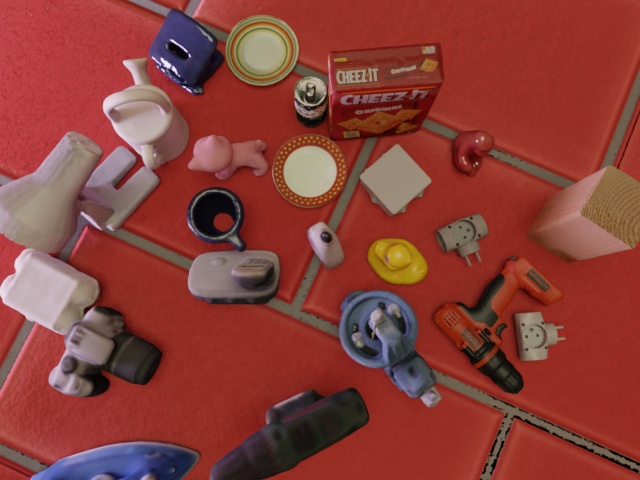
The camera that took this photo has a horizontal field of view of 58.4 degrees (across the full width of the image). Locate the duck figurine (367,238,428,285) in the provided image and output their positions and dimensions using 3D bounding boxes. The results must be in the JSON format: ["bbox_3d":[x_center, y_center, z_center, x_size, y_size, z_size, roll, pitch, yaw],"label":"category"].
[{"bbox_3d":[0.131,0.032,0.945,0.104,0.086,0.077,26,83,3],"label":"duck figurine"}]

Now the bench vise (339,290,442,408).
[{"bbox_3d":[0.120,0.154,0.861,0.207,0.220,0.121,34,83,4],"label":"bench vise"}]

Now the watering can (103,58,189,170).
[{"bbox_3d":[-0.284,-0.205,0.920,0.101,0.194,0.173,-30,83,-4],"label":"watering can"}]

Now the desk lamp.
[{"bbox_3d":[-0.380,-0.077,0.891,0.118,0.213,0.203,40,84,5],"label":"desk lamp"}]

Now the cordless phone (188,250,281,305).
[{"bbox_3d":[-0.137,0.053,0.890,0.147,0.185,0.094,-4,82,-1],"label":"cordless phone"}]

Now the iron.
[{"bbox_3d":[-0.320,0.377,0.866,0.258,0.141,0.118,-17,82,-3],"label":"iron"}]

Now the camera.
[{"bbox_3d":[-0.335,0.193,0.911,0.137,0.101,0.143,25,83,3],"label":"camera"}]

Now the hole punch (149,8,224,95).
[{"bbox_3d":[-0.232,-0.323,0.989,0.108,0.091,0.101,37,83,5],"label":"hole punch"}]

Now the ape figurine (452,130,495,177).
[{"bbox_3d":[0.264,-0.157,0.970,0.078,0.092,0.076,-27,83,-4],"label":"ape figurine"}]

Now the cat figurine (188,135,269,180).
[{"bbox_3d":[-0.153,-0.145,0.951,0.128,0.118,0.067,-10,82,-2],"label":"cat figurine"}]

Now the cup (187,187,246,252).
[{"bbox_3d":[-0.157,-0.025,0.946,0.092,0.095,0.117,-40,84,-5],"label":"cup"}]

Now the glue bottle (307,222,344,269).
[{"bbox_3d":[0.008,0.003,0.904,0.037,0.173,0.078,-33,83,-4],"label":"glue bottle"}]

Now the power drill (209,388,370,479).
[{"bbox_3d":[-0.040,0.285,0.847,0.229,0.208,0.075,-25,83,-4],"label":"power drill"}]

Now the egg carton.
[{"bbox_3d":[-0.442,0.086,0.941,0.150,0.069,0.107,26,83,3],"label":"egg carton"}]
